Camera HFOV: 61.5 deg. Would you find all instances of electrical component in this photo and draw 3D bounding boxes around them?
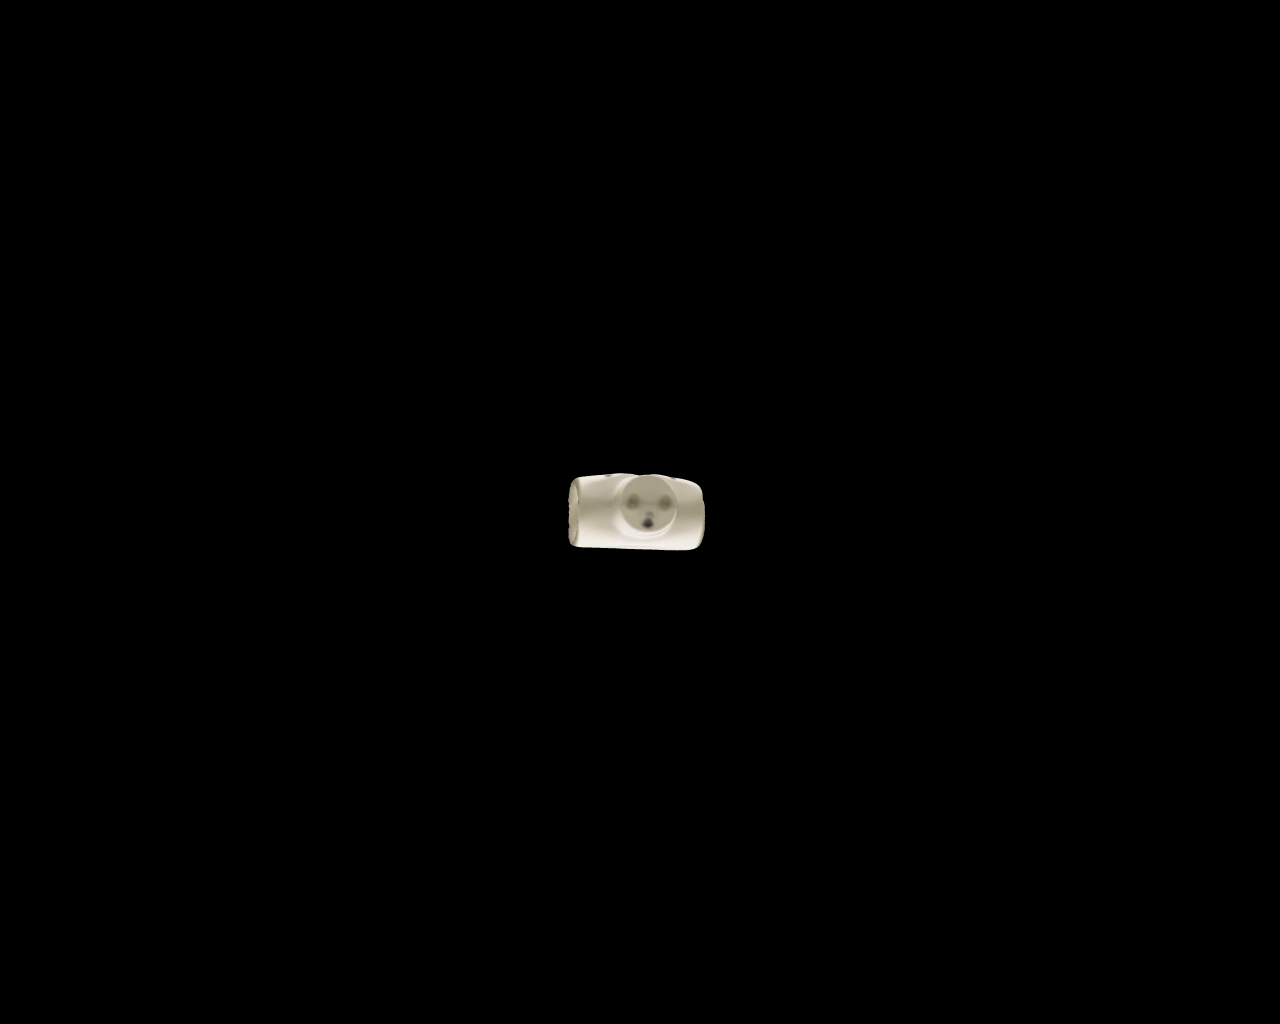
[{"bbox_3d":[0.001,-0.003,0.650,0.077,0.043,0.079,2,-11,-12],"label":"electrical component"}]
